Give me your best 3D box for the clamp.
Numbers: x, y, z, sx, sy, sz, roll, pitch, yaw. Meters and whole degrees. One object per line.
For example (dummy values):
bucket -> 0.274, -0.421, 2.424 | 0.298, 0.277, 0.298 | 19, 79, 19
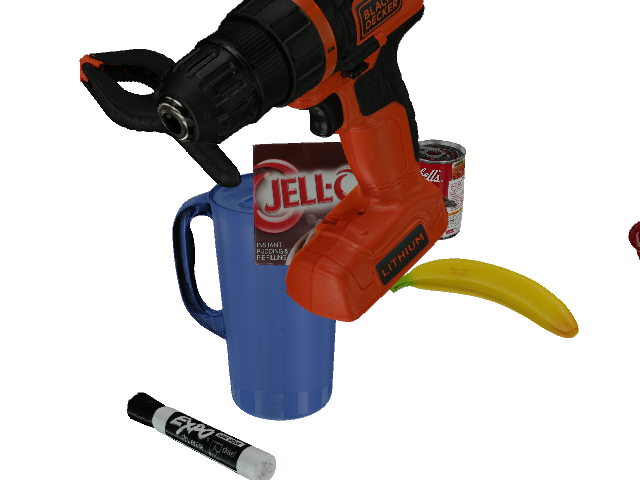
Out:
clamp -> -0.119, -0.125, 0.917 | 0.171, 0.120, 0.039 | 29, -39, 2

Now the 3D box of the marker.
marker -> -0.077, 0.119, 0.656 | 0.121, 0.020, 0.020 | 17, 11, 39

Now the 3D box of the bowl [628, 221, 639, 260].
bowl -> 0.413, 0.024, 1.149 | 0.162, 0.055, 0.162 | -2, 24, 0

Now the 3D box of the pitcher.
pitcher -> -0.053, 0.057, 1.097 | 0.144, 0.243, 0.149 | -20, 29, -40

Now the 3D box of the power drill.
power drill -> 0.005, -0.050, 0.542 | 0.057, 0.187, 0.184 | 25, 52, 34

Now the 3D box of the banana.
banana -> 0.173, 0.054, 1.091 | 0.198, 0.069, 0.037 | 12, -39, 25

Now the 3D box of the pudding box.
pudding box -> 0.007, -0.028, 0.788 | 0.114, 0.090, 0.039 | -1, 2, 15

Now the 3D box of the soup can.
soup can -> 0.135, -0.060, 1.261 | 0.068, 0.102, 0.068 | 0, 27, 0
